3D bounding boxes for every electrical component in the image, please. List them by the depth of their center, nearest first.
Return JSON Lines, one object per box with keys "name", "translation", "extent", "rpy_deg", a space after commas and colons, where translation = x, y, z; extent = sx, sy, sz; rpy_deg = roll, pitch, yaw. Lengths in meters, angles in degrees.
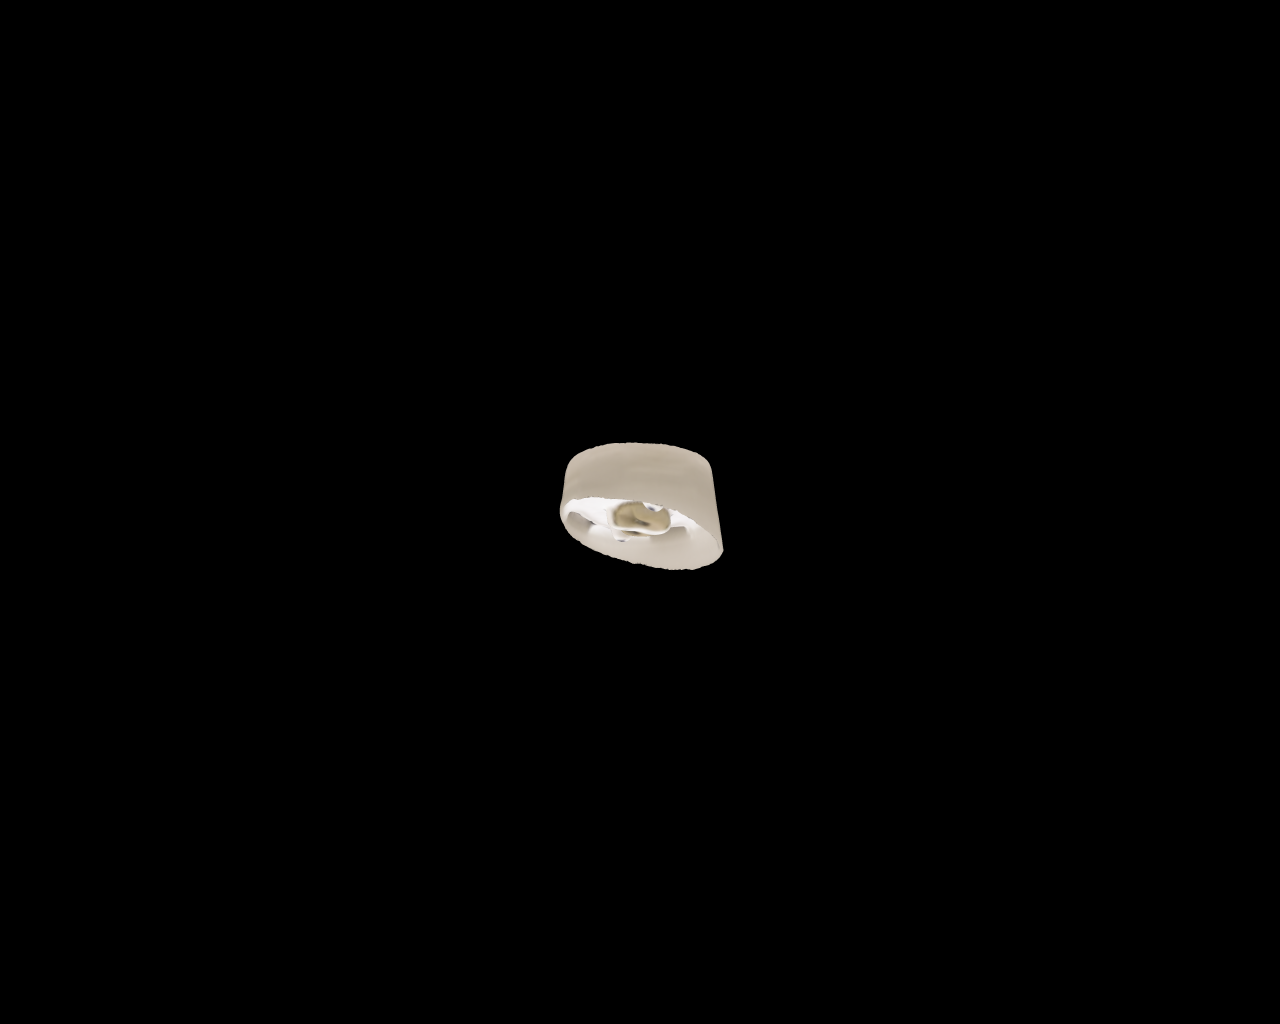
{"name": "electrical component", "translation": [0.001, -0.003, 0.650], "extent": [0.099, 0.064, 0.099], "rpy_deg": [0, -21, 0]}
